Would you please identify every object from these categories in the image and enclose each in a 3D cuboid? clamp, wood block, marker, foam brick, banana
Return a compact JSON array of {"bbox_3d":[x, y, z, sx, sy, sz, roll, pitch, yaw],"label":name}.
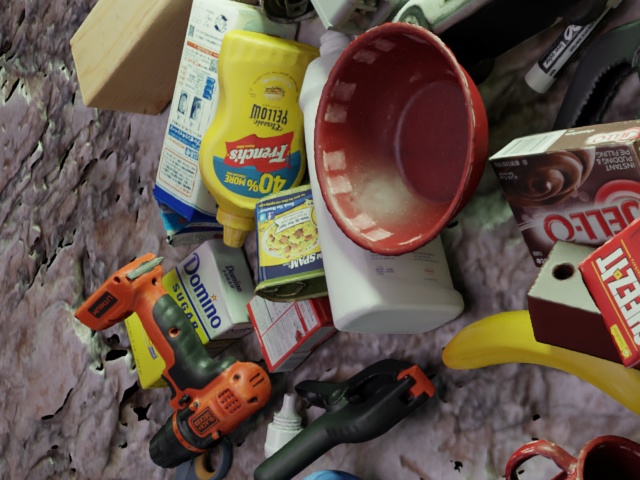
[{"bbox_3d":[0.226,-0.105,0.668,0.210,0.036,0.165,-51,50,38],"label":"clamp"},{"bbox_3d":[-0.162,-0.223,1.083,0.206,0.090,0.090,-39,60,42],"label":"wood block"},{"bbox_3d":[0.184,-0.151,0.732,0.121,0.020,0.020,-53,52,35],"label":"marker"},{"bbox_3d":[0.016,0.147,0.868,0.172,0.039,0.120,-27,28,45],"label":"clamp"},{"bbox_3d":[0.180,0.041,0.683,0.078,0.051,0.053,13,55,34],"label":"foam brick"},{"bbox_3d":[0.160,0.084,0.743,0.198,0.037,0.070,19,103,48],"label":"banana"}]

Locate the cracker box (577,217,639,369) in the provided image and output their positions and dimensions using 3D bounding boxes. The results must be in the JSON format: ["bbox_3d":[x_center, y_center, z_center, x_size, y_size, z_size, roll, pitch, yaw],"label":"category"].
[{"bbox_3d":[0.261,-0.017,0.530,0.214,0.163,0.072,-44,56,39],"label":"cracker box"}]

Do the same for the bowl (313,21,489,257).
[{"bbox_3d":[0.066,-0.070,0.755,0.162,0.055,0.162,2,93,50],"label":"bowl"}]

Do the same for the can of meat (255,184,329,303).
[{"bbox_3d":[-0.006,0.001,0.902,0.102,0.057,0.084,-13,70,25],"label":"can of meat"}]

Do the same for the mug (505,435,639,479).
[{"bbox_3d":[0.168,0.177,0.684,0.117,0.093,0.082,41,132,2],"label":"mug"}]

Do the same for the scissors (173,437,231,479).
[{"bbox_3d":[-0.134,0.263,1.100,0.096,0.016,0.202,25,109,47],"label":"scissors"}]

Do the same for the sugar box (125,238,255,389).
[{"bbox_3d":[-0.132,0.077,1.077,0.177,0.048,0.093,-39,63,44],"label":"sugar box"}]

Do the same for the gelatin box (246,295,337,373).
[{"bbox_3d":[-0.024,0.067,0.964,0.089,0.030,0.073,-46,55,39],"label":"gelatin box"}]

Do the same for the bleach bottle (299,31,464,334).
[{"bbox_3d":[0.040,-0.053,0.853,0.068,0.102,0.251,-37,56,50],"label":"bleach bottle"}]

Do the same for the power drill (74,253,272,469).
[{"bbox_3d":[-0.151,0.120,1.028,0.187,0.057,0.185,51,128,2],"label":"power drill"}]

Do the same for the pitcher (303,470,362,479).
[{"bbox_3d":[-0.034,0.310,0.899,0.149,0.144,0.243,45,123,7],"label":"pitcher"}]

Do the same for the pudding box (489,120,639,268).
[{"bbox_3d":[0.177,-0.028,0.695,0.114,0.039,0.090,-1,122,51],"label":"pudding box"}]

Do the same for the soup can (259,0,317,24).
[{"bbox_3d":[-0.035,-0.254,0.953,0.069,0.068,0.102,-44,57,39],"label":"soup can"}]

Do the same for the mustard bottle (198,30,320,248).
[{"bbox_3d":[-0.058,-0.085,0.955,0.058,0.096,0.192,-125,47,-65],"label":"mustard bottle"}]
